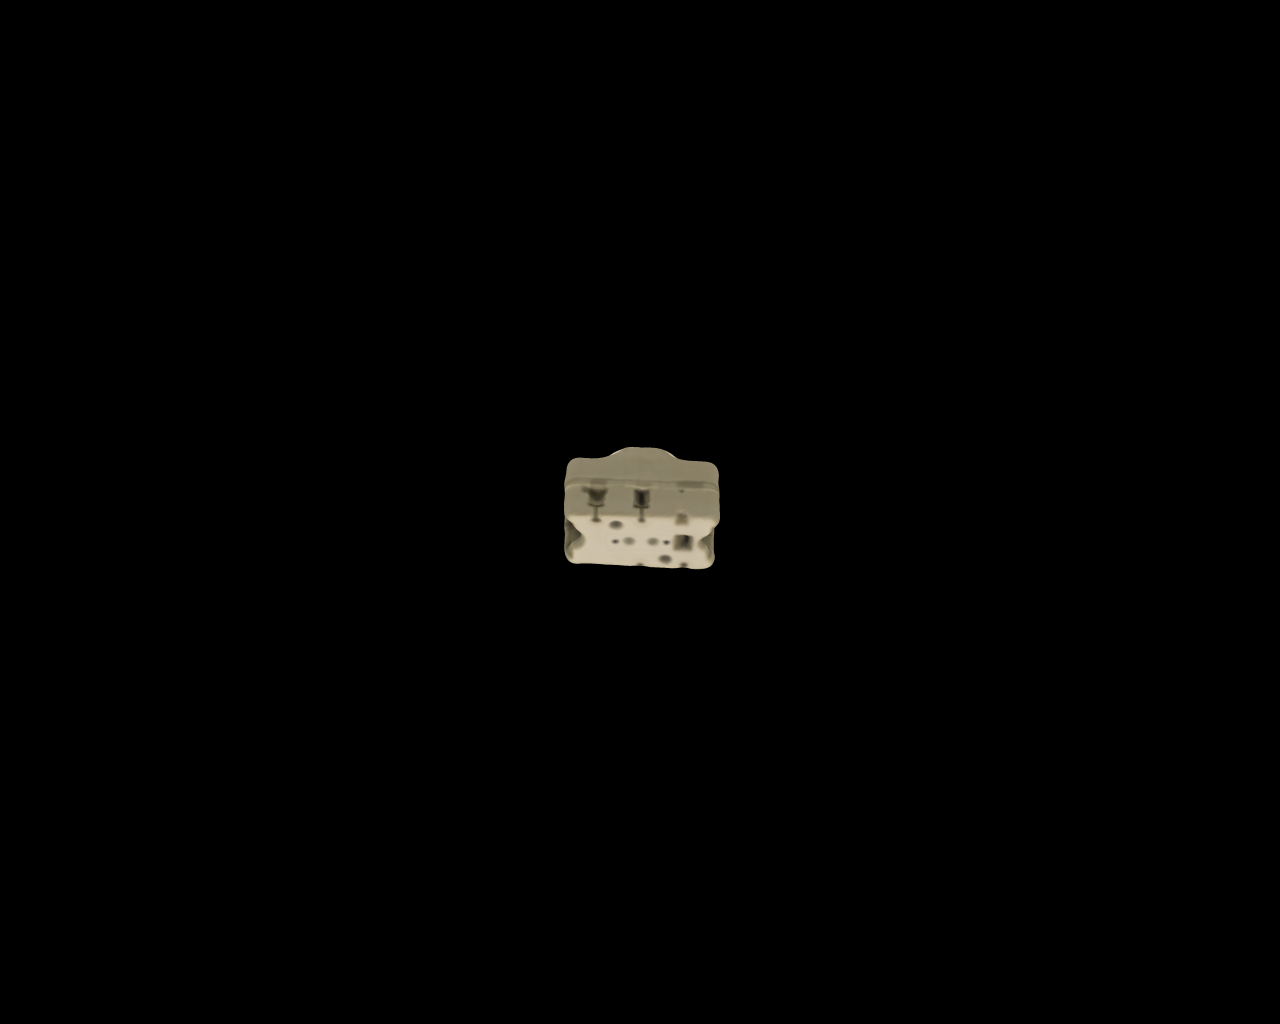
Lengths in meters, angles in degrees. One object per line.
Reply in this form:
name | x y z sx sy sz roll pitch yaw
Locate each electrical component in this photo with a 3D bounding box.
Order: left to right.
electrical component | 0.001 -0.003 0.650 0.089 0.056 0.050 2 -43 -2
